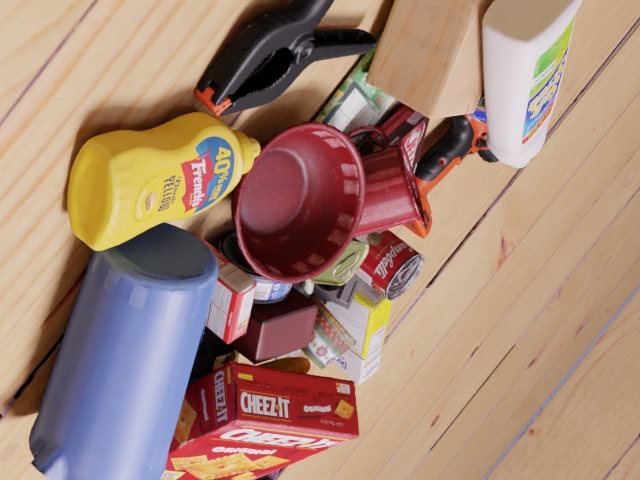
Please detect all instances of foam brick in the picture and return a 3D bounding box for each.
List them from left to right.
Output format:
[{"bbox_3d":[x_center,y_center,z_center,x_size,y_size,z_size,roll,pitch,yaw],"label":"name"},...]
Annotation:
[{"bbox_3d":[-0.050,0.084,1.092,0.078,0.053,0.051,-14,126,-41],"label":"foam brick"}]

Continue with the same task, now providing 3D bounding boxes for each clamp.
[{"bbox_3d":[-0.019,-0.174,0.946,0.210,0.036,0.164,-42,156,-13],"label":"clamp"}]

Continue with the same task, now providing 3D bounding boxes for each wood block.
[{"bbox_3d":[0.134,-0.233,1.043,0.090,0.090,0.206,-17,134,-52],"label":"wood block"}]

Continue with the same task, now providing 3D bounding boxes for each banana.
[{"bbox_3d":[-0.074,0.161,1.212,0.069,0.037,0.198,-26,177,-25],"label":"banana"}]

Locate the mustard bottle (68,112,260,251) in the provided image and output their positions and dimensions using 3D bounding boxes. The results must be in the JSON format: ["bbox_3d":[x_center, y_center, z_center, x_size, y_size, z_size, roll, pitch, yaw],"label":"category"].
[{"bbox_3d":[-0.121,-0.059,0.906,0.191,0.058,0.096,-23,139,-47],"label":"mustard bottle"}]

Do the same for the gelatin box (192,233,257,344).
[{"bbox_3d":[-0.106,0.047,1.043,0.030,0.089,0.073,-33,150,-40],"label":"gelatin box"}]

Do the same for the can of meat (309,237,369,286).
[{"bbox_3d":[-0.008,0.001,1.156,0.057,0.084,0.102,-57,155,11],"label":"can of meat"}]

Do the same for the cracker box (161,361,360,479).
[{"bbox_3d":[-0.088,0.204,1.142,0.163,0.072,0.214,14,148,-37],"label":"cracker box"}]

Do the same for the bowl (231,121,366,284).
[{"bbox_3d":[-0.032,-0.041,1.049,0.161,0.055,0.162,-16,116,-36],"label":"bowl"}]

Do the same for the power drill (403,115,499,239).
[{"bbox_3d":[0.166,-0.095,1.358,0.187,0.057,0.184,-52,152,-5],"label":"power drill"}]

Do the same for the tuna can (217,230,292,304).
[{"bbox_3d":[-0.066,0.026,1.087,0.085,0.086,0.034,-24,142,-46],"label":"tuna can"}]

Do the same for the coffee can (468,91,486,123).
[{"bbox_3d":[0.181,-0.196,1.183,0.103,0.103,0.140,-54,156,6],"label":"coffee can"}]

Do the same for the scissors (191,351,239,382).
[{"bbox_3d":[-0.119,0.179,1.298,0.096,0.016,0.202,-43,155,-15],"label":"scissors"}]

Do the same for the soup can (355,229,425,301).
[{"bbox_3d":[0.066,0.016,1.282,0.068,0.102,0.068,-39,153,-24],"label":"soup can"}]

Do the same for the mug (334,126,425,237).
[{"bbox_3d":[0.056,-0.062,1.125,0.081,0.117,0.093,-16,-168,10],"label":"mug"}]

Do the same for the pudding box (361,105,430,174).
[{"bbox_3d":[0.080,-0.090,1.224,0.089,0.039,0.114,-42,158,-37],"label":"pudding box"}]

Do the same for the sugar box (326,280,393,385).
[{"bbox_3d":[0.040,0.102,1.371,0.048,0.093,0.176,-37,153,-27],"label":"sugar box"}]

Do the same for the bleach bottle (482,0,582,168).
[{"bbox_3d":[0.210,-0.158,1.085,0.102,0.068,0.251,-48,155,-17],"label":"bleach bottle"}]

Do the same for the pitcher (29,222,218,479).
[{"bbox_3d":[-0.169,0.103,0.977,0.145,0.149,0.243,13,119,-16],"label":"pitcher"}]
